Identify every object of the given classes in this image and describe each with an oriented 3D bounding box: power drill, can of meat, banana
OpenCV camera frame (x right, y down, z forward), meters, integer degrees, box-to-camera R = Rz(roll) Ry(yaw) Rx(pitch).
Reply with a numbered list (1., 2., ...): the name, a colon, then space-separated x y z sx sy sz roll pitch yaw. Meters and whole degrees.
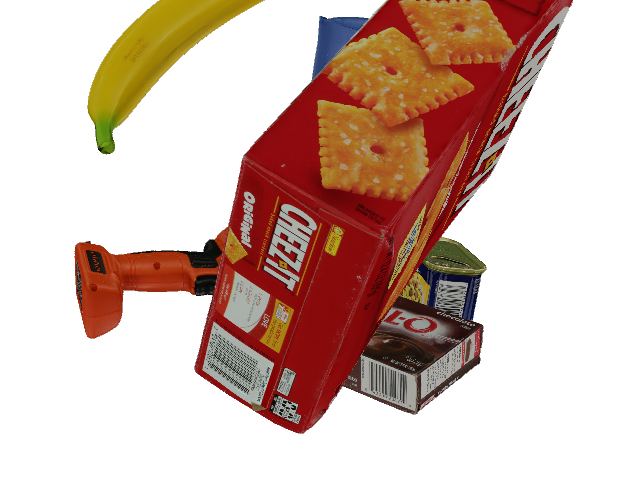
1. power drill: -0.119 0.044 0.954 0.187 0.057 0.185 -3 23 -19
2. can of meat: 0.107 0.049 0.986 0.057 0.084 0.102 5 15 -14
3. banana: -0.086 -0.135 0.698 0.070 0.197 0.037 38 -12 28

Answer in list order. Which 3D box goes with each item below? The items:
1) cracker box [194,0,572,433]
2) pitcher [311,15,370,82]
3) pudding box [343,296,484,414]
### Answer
1. cracker box: 0.034 -0.032 0.510 0.072 0.213 0.164 31 -38 10
2. pitcher: 0.050 -0.110 1.136 0.145 0.243 0.149 10 17 -4
3. pudding box: 0.049 0.076 0.784 0.114 0.039 0.089 20 33 33
